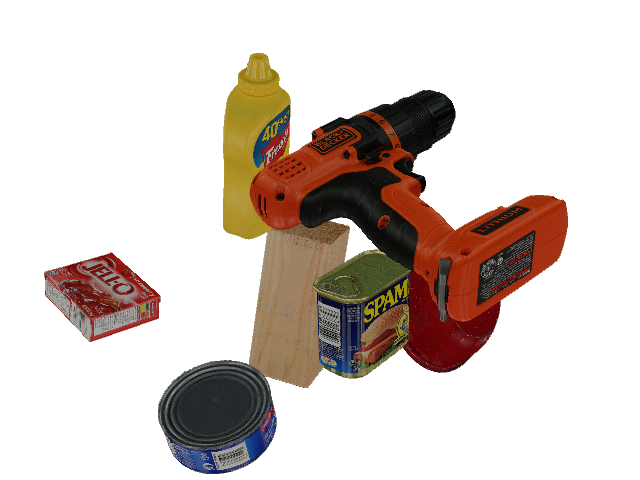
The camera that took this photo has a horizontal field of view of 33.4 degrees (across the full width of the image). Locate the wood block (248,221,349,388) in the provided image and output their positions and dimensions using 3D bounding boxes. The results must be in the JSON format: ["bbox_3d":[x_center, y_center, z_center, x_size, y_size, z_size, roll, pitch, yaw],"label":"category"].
[{"bbox_3d":[-0.030,0.078,1.428,0.090,0.206,0.090,14,21,13],"label":"wood block"}]

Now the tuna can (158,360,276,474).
[{"bbox_3d":[-0.076,0.132,0.801,0.086,0.034,0.086,-6,40,5],"label":"tuna can"}]

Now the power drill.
[{"bbox_3d":[0.073,-0.032,0.731,0.184,0.057,0.188,-31,44,-28],"label":"power drill"}]

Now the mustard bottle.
[{"bbox_3d":[-0.064,-0.102,1.093,0.058,0.192,0.096,19,39,21],"label":"mustard bottle"}]

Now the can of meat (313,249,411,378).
[{"bbox_3d":[0.041,0.067,0.982,0.058,0.084,0.101,18,31,35],"label":"can of meat"}]

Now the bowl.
[{"bbox_3d":[0.148,0.063,1.169,0.161,0.162,0.055,0,-8,-43],"label":"bowl"}]

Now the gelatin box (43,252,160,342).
[{"bbox_3d":[-0.201,0.050,0.982,0.073,0.030,0.089,-18,39,-36],"label":"gelatin box"}]
